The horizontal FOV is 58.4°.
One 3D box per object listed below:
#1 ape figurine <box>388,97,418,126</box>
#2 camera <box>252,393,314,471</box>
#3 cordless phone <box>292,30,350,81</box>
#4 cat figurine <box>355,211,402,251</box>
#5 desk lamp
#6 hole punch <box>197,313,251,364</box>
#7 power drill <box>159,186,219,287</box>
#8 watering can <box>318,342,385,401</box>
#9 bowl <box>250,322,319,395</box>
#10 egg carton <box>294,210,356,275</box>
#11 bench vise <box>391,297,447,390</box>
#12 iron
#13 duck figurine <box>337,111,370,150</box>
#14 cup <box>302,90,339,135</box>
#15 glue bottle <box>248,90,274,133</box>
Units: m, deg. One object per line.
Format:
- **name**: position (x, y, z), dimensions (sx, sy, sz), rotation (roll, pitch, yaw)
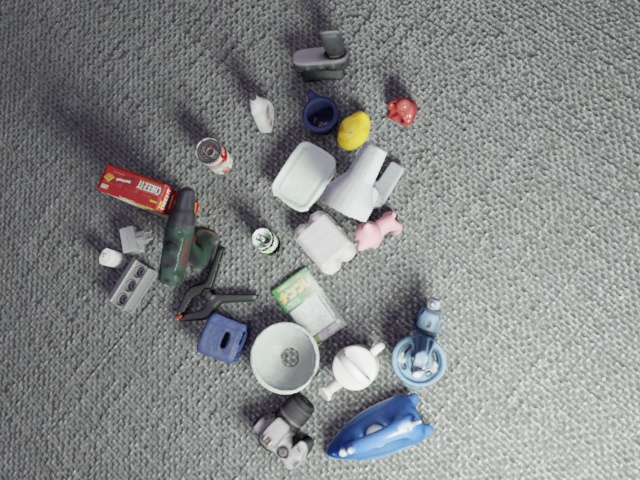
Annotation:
- **ape figurine**: position (0.206, -0.326, 1.422), dimensions (0.076, 0.092, 0.078), rotation (-23, 78, 4)
- **camera**: position (-0.068, 0.437, 1.331), dimensions (0.143, 0.101, 0.137), rotation (41, 88, 13)
- **cordless phone**: position (-0.003, -0.477, 1.430), dimensions (0.147, 0.185, 0.094), rotation (-6, 80, 8)
- **cat figurine**: position (0.133, -0.025, 1.370), dimensions (0.128, 0.118, 0.067), rotation (-36, 77, 1)
- **desk lamp**: position (0.101, -0.136, 1.343), dimensions (0.117, 0.214, 0.203), rotation (30, 86, 12)
- **hole punch**: position (-0.232, 0.238, 1.393), dimensions (0.101, 0.091, 0.109), rotation (20, 84, 11)
- **power drill**: position (-0.317, 0.002, 1.385), dimensions (0.075, 0.208, 0.230), rotation (12, 83, 11)
- **watering can**: position (0.074, 0.293, 1.286), dimensions (0.100, 0.194, 0.173), rotation (27, 85, 12)
- **bowl**: position (-0.078, 0.281, 1.372), dimensions (0.167, 0.075, 0.167), rotation (-1, 80, 8)
- **egg carton**: position (0.013, 0.005, 1.407), dimensions (0.107, 0.069, 0.150), rotation (-42, 77, 0)
- **bench vise**: position (0.216, 0.230, 1.263), dimensions (0.121, 0.220, 0.207), rotation (-3, 80, 8)
- **iron**: position (0.120, 0.442, 1.282), dimensions (0.258, 0.141, 0.118), rotation (-26, 78, 3)
- **duck figurine**: position (0.082, -0.284, 1.436), dimensions (0.077, 0.086, 0.104), rotation (36, 87, 12)
- **cup**: position (0.001, -0.315, 1.449), dimensions (0.091, 0.095, 0.117), rotation (-27, 78, 3)
- **glue bottle**: position (-0.152, -0.332, 1.434), dimensions (0.037, 0.173, 0.078), rotation (0, 80, 9)
